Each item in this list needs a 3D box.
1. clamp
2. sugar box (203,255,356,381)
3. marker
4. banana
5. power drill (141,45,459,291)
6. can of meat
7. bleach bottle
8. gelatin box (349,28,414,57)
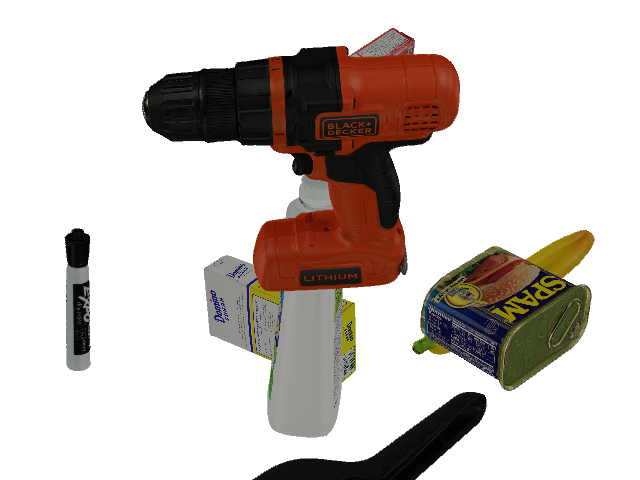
[{"bbox_3d":[0.026,0.157,0.650,0.210,0.036,0.164,-7,29,3],"label":"clamp"},{"bbox_3d":[-0.044,0.085,1.153,0.176,0.093,0.048,22,38,32],"label":"sugar box"},{"bbox_3d":[-0.190,0.047,0.834,0.020,0.121,0.020,5,26,-3],"label":"marker"},{"bbox_3d":[0.174,0.056,1.012,0.198,0.037,0.069,-35,-2,0],"label":"banana"},{"bbox_3d":[-0.011,-0.040,0.674,0.184,0.057,0.188,-2,-36,-1],"label":"power drill"},{"bbox_3d":[0.138,0.054,0.801,0.101,0.057,0.084,-27,41,-33],"label":"can of meat"},{"bbox_3d":[-0.008,0.050,0.926,0.068,0.251,0.102,5,35,1],"label":"bleach bottle"},{"bbox_3d":[0.044,-0.135,0.944,0.089,0.073,0.030,-37,60,-26],"label":"gelatin box"}]
